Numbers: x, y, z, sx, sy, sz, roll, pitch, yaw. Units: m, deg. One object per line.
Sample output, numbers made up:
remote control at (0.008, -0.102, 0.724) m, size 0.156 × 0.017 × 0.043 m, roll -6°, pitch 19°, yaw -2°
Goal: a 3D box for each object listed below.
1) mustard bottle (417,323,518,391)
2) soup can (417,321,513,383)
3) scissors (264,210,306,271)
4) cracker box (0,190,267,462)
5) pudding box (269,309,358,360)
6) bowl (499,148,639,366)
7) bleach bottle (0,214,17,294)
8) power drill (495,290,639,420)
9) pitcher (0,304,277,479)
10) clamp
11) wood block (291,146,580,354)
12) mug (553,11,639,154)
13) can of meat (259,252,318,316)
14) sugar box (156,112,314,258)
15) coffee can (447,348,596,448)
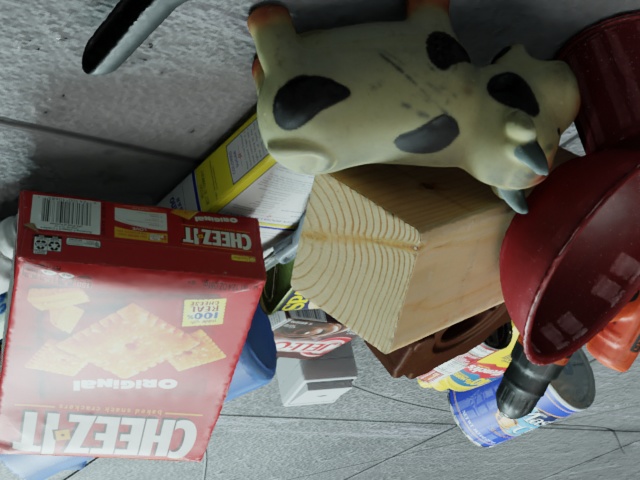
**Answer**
mustard bottle at (0.183, 0.121, 1.174) m, size 0.096 × 0.058 × 0.192 m, roll 21°, pitch 141°, yaw -40°
soup can at (0.138, 0.100, 1.099) m, size 0.068 × 0.068 × 0.102 m, roll 11°, pitch 147°, yaw -39°
scissors at (-0.005, 0.001, 0.802) m, size 0.096 × 0.016 × 0.202 m, roll -12°, pitch 162°, yaw -35°
cracker box at (-0.143, 0.072, 0.766) m, size 0.164 × 0.072 × 0.214 m, roll 7°, pitch 132°, yaw -16°
pudding box at (-0.020, 0.082, 1.027) m, size 0.113 × 0.039 × 0.090 m, roll 13°, pitch 145°, yaw -42°
bowl at (0.165, 0.000, 0.679) m, size 0.161 × 0.055 × 0.162 m, roll -32°, pitch 144°, yaw -28°
bleach bottle at (-0.300, 0.048, 0.812) m, size 0.251 × 0.068 × 0.102 m, roll -28°, pitch 150°, yaw 26°
power drill at (0.261, 0.094, 1.055) m, size 0.187 × 0.057 × 0.184 m, roll 5°, pitch 117°, yaw -51°
pitcher at (-0.170, 0.104, 0.925) m, size 0.243 × 0.145 × 0.149 m, roll -22°, pitch 165°, yaw 12°
clamp at (-0.072, -0.141, 0.542) m, size 0.171 × 0.039 × 0.120 m, roll -13°, pitch 155°, yaw 2°
wood block at (0.090, -0.010, 0.719) m, size 0.205 × 0.091 × 0.090 m, roll -17°, pitch 130°, yaw -43°
mug at (0.217, -0.098, 0.707) m, size 0.093 × 0.081 × 0.117 m, roll 9°, pitch 147°, yaw -37°
can of meat at (0.001, 0.020, 0.890) m, size 0.083 × 0.057 × 0.102 m, roll -3°, pitch 154°, yaw -24°
sugar box at (-0.037, -0.040, 0.762) m, size 0.093 × 0.048 × 0.177 m, roll 8°, pitch 151°, yaw -39°
coffee can at (0.235, 0.174, 1.253) m, size 0.102 × 0.103 × 0.141 m, roll 13°, pitch 145°, yaw -42°
